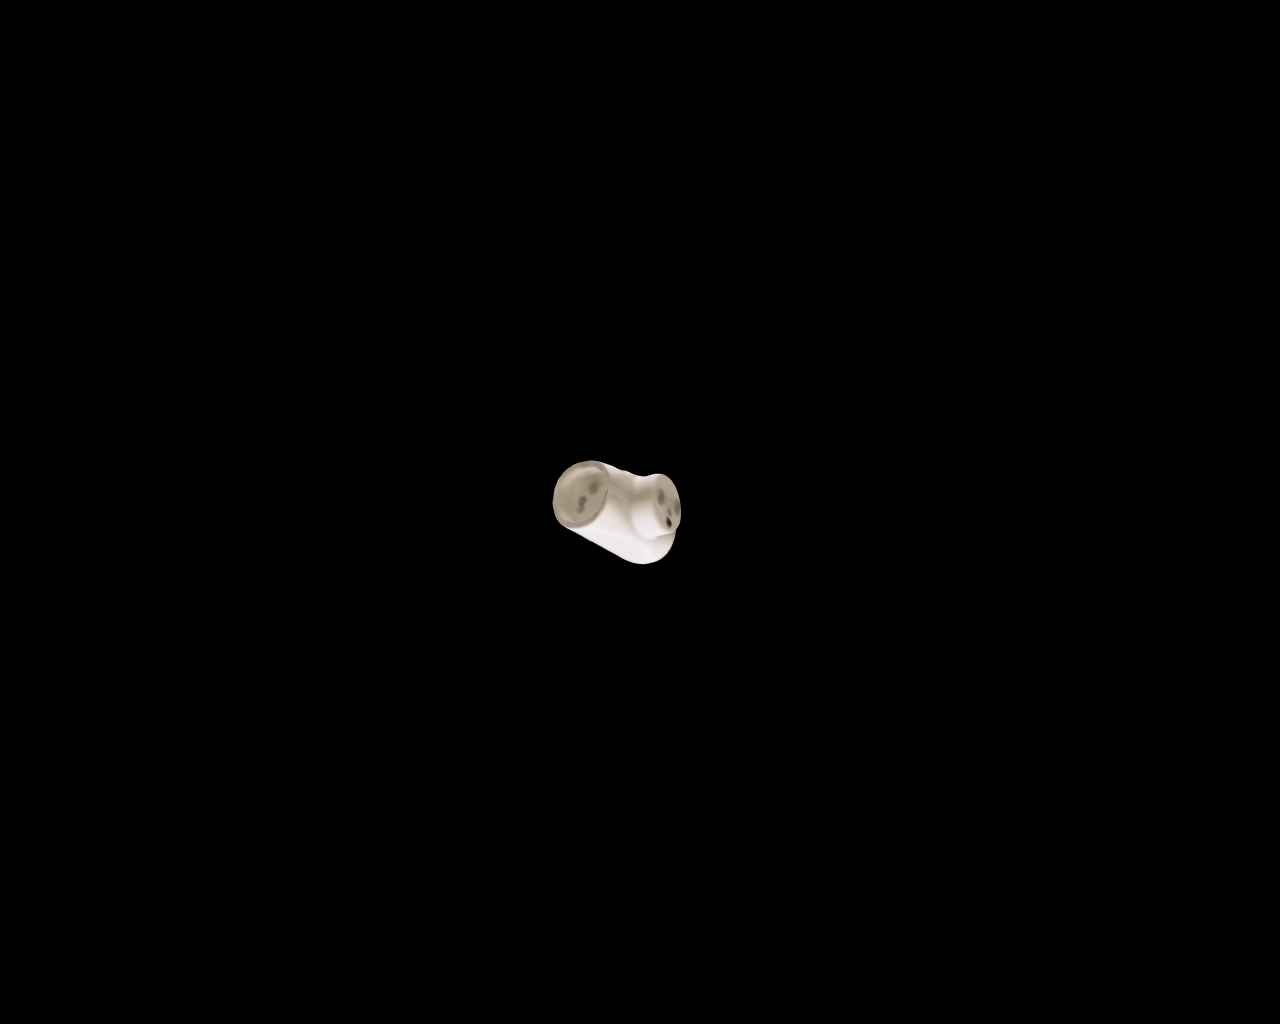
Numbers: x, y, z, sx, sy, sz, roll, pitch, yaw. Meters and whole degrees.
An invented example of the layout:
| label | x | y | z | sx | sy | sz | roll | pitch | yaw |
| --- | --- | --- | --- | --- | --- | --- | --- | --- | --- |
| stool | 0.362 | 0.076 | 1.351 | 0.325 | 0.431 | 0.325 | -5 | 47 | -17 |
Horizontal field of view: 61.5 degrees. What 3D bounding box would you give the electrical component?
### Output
| label | x | y | z | sx | sy | sz | roll | pitch | yaw |
| --- | --- | --- | --- | --- | --- | --- | --- | --- | --- |
| electrical component | 0.001 | -0.003 | 0.650 | 0.079 | 0.044 | 0.077 | -13 | -26 | 29 |
